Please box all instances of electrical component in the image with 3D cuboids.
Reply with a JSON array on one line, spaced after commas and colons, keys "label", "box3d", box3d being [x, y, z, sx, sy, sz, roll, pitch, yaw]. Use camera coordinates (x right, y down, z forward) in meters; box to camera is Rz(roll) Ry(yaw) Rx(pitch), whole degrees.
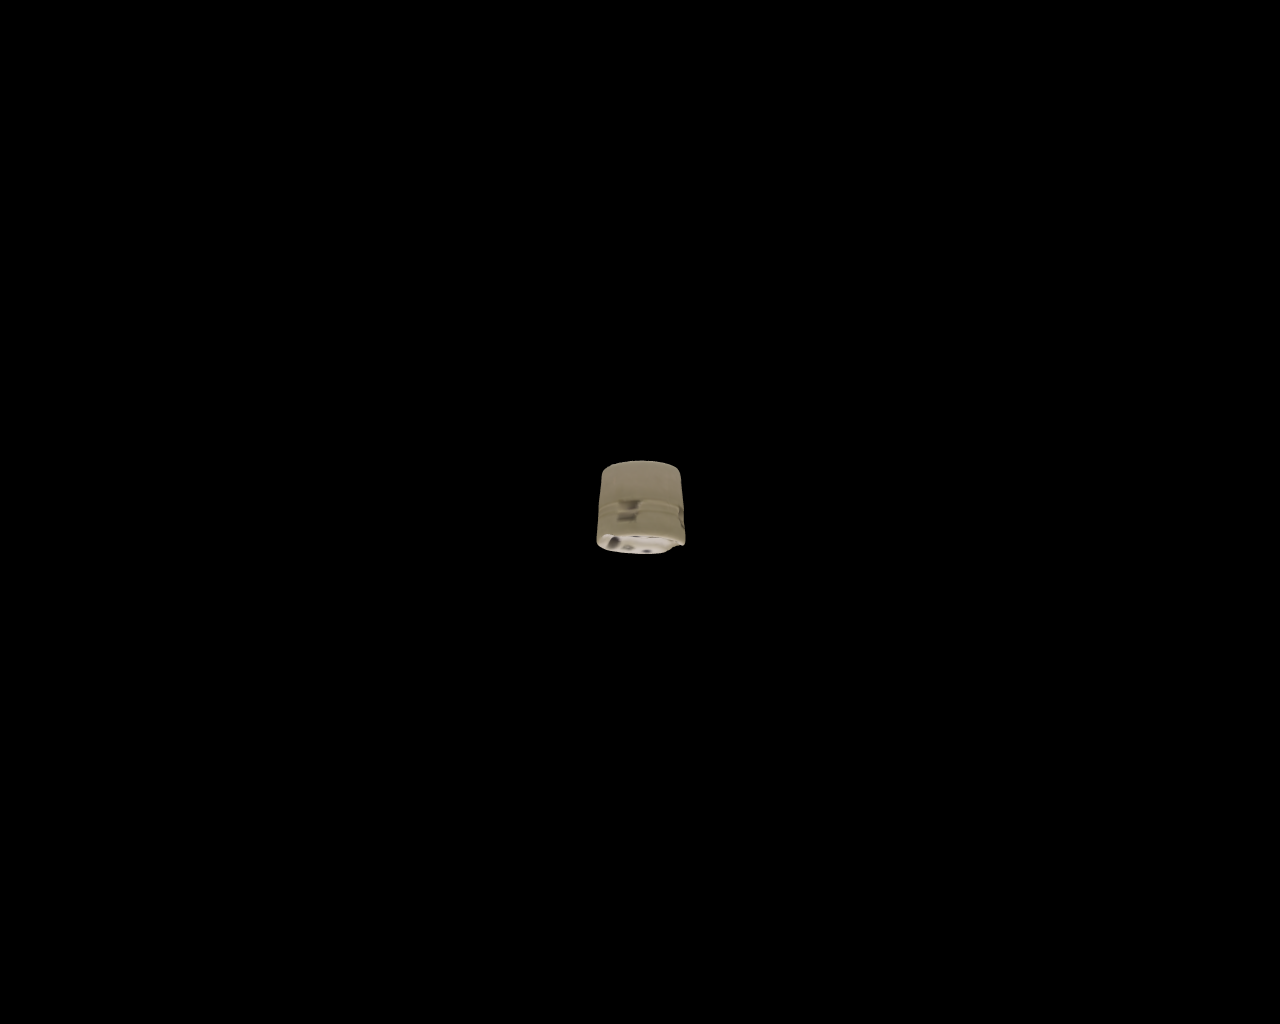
[{"label": "electrical component", "box3d": [0.001, -0.003, 0.650, 0.055, 0.047, 0.055, 0, -15, 0]}]
